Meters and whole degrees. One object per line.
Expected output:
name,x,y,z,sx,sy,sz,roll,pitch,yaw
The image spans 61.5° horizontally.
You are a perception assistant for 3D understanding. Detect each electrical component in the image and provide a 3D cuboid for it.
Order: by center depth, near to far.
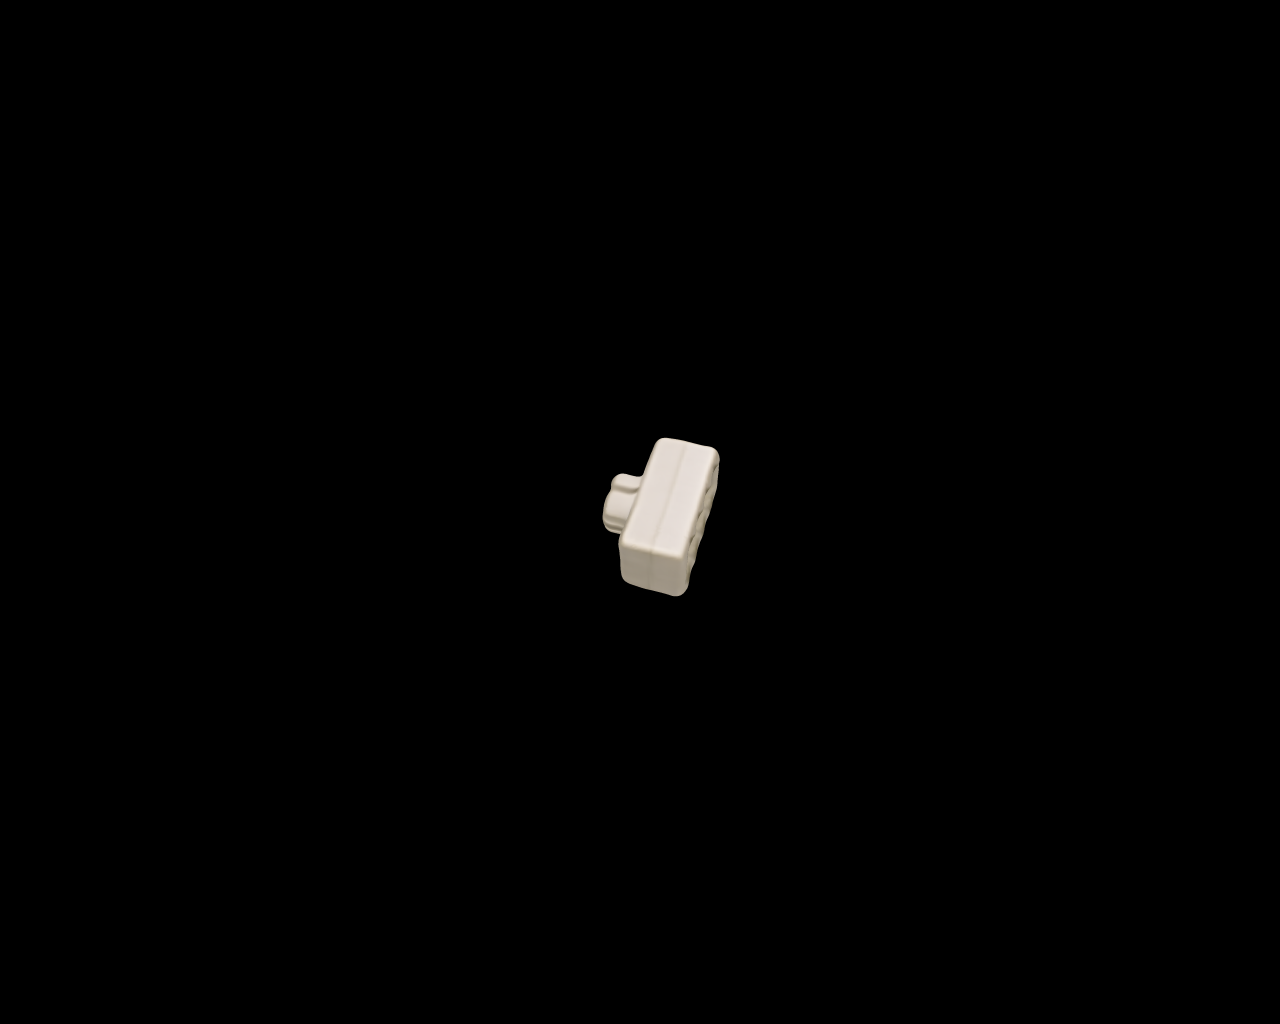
electrical component,0.001,-0.003,0.650,0.076,0.083,0.047,15,-32,9
